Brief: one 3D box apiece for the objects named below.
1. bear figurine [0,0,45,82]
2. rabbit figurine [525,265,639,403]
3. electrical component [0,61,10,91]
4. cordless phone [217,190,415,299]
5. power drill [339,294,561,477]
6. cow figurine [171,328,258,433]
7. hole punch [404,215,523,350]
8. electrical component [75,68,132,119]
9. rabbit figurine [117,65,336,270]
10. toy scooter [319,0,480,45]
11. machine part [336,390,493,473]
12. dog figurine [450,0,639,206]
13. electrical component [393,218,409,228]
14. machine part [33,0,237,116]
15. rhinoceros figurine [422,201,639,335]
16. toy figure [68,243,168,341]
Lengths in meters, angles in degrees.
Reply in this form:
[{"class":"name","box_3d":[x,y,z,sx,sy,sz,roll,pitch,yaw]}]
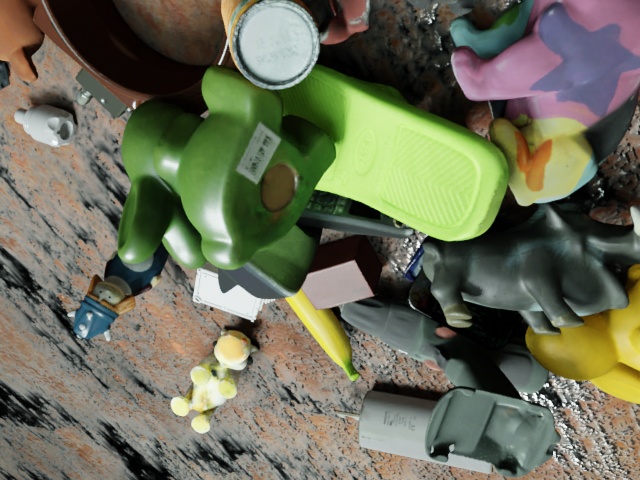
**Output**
[{"class":"bear figurine","box_3d":[-0.298,-0.255,0.482,0.132,0.120,0.195,-36,145,-4]},{"class":"rabbit figurine","box_3d":[0.276,0.078,0.489,0.173,0.122,0.162,-20,141,11]},{"class":"electrical component","box_3d":[-0.405,-0.184,0.564,0.134,0.115,0.058,19,132,10]},{"class":"cordless phone","box_3d":[-0.001,-0.002,0.523,0.184,0.147,0.088,7,126,10]},{"class":"power drill","box_3d":[0.127,0.129,0.534,0.232,0.207,0.086,15,102,-2]},{"class":"cow figurine","box_3d":[-0.138,0.184,0.765,0.068,0.098,0.167,35,112,0]},{"class":"hole punch","box_3d":[0.152,0.028,0.533,0.142,0.092,0.115,30,101,2]},{"class":"electrical component","box_3d":[-0.221,-0.161,0.567,0.094,0.021,0.063,-30,111,36]},{"class":"rabbit figurine","box_3d":[-0.095,-0.052,0.431,0.170,0.121,0.159,23,95,36]},{"class":"toy scooter","box_3d":[0.054,-0.192,0.348,0.184,0.075,0.135,-1,113,-22]},{"class":"machine part","box_3d":[0.139,0.246,0.698,0.243,0.079,0.079,6,127,19]},{"class":"dog figurine","box_3d":[0.208,-0.137,0.360,0.219,0.108,0.191,-22,114,31]},{"class":"electrical component","box_3d":[0.095,-0.052,0.481,0.045,0.078,0.102,53,126,9]},{"class":"machine part","box_3d":[-0.138,-0.216,0.450,0.201,0.087,0.201,41,129,-13]},{"class":"rhinoceros figurine","box_3d":[0.182,0.021,0.447,0.190,0.112,0.073,-5,160,15]},{"class":"toy figure","box_3d":[-0.244,0.053,0.654,0.064,0.154,0.057,9,131,17]}]
